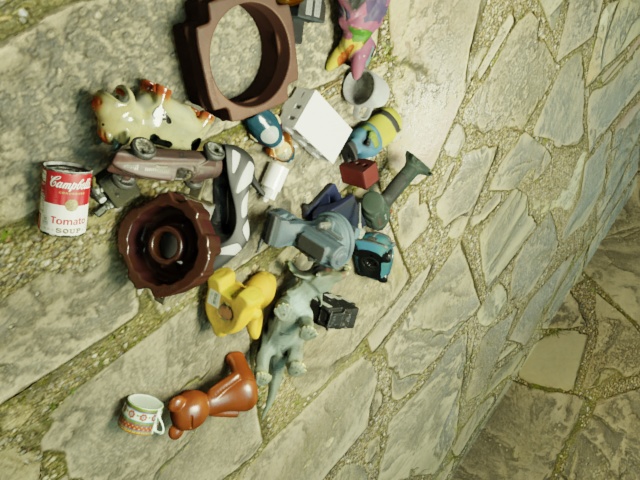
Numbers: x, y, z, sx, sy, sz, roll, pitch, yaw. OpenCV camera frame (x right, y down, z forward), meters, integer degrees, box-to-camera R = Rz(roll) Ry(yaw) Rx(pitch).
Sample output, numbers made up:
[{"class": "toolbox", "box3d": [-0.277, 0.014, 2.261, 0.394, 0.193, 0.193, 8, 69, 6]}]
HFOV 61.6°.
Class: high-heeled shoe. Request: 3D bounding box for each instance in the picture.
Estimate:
[{"class": "high-heeled shoe", "box3d": [-0.194, -0.055, 1.015, 0.248, 0.086, 0.145, -57, 135, -15]}]

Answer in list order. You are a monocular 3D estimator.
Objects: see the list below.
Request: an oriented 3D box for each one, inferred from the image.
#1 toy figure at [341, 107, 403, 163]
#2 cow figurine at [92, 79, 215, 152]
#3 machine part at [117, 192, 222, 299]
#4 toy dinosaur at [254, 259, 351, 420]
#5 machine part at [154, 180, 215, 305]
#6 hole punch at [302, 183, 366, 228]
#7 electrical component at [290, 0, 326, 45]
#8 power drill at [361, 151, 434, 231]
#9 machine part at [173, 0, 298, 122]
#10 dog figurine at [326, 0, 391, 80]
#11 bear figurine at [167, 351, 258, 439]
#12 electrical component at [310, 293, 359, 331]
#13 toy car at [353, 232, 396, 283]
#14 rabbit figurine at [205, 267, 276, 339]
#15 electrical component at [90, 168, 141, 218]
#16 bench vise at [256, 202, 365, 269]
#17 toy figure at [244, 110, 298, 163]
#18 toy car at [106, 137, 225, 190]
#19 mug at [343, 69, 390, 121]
[{"class": "toy figure", "box3d": [0.124, -0.246, 1.260, 0.180, 0.082, 0.089, -32, 132, -30]}, {"class": "cow figurine", "box3d": [-0.275, -0.186, 0.860, 0.194, 0.086, 0.127, 20, 92, -54]}, {"class": "machine part", "box3d": [-0.253, 0.009, 0.906, 0.179, 0.180, 0.056, -70, 163, 5]}, {"class": "toy dinosaur", "box3d": [-0.076, 0.201, 1.229, 0.131, 0.192, 0.404, 23, 114, -9]}, {"class": "machine part", "box3d": [-0.253, 0.003, 0.976, 0.079, 0.079, 0.243, 15, 96, -50]}, {"class": "hole punch", "box3d": [0.036, -0.053, 1.256, 0.116, 0.092, 0.142, -47, 140, -15]}, {"class": "electrical component", "box3d": [-0.030, -0.436, 1.024, 0.075, 0.048, 0.119, -4, 110, -45]}, {"class": "power drill", "box3d": [0.182, -0.115, 1.329, 0.207, 0.086, 0.232, -43, 164, 9]}, {"class": "machine part", "box3d": [-0.141, -0.322, 0.931, 0.201, 0.087, 0.201, -31, 131, -33]}, {"class": "dog figurine", "box3d": [0.066, -0.441, 1.075, 0.191, 0.109, 0.219, -8, 118, -60]}, {"class": "bear figurine", "box3d": [-0.238, 0.335, 1.152, 0.196, 0.132, 0.120, -11, 117, -24]}, {"class": "electrical component", "box3d": [0.027, 0.174, 1.336, 0.134, 0.115, 0.058, 4, 108, -46]}, {"class": "toy car", "box3d": [0.150, 0.033, 1.412, 0.103, 0.109, 0.161, -59, 152, -34]}, {"class": "rabbit figurine", "box3d": [-0.149, 0.131, 1.131, 0.173, 0.122, 0.162, -35, 137, -56]}, {"class": "electrical component", "box3d": [-0.331, -0.090, 0.871, 0.102, 0.045, 0.078, -39, 132, -28]}, {"class": "bench vise", "box3d": [0.000, -0.014, 1.140, 0.240, 0.224, 0.128, -9, 111, -49]}, {"class": "toy figure", "box3d": [-0.093, -0.200, 1.066, 0.154, 0.064, 0.058, 49, 35, -45]}, {"class": "toy car", "box3d": [-0.239, -0.116, 0.860, 0.089, 0.053, 0.202, -40, 162, 33]}, {"class": "mug", "box3d": [0.111, -0.323, 1.209, 0.107, 0.081, 0.109, -8, 110, -55]}]
